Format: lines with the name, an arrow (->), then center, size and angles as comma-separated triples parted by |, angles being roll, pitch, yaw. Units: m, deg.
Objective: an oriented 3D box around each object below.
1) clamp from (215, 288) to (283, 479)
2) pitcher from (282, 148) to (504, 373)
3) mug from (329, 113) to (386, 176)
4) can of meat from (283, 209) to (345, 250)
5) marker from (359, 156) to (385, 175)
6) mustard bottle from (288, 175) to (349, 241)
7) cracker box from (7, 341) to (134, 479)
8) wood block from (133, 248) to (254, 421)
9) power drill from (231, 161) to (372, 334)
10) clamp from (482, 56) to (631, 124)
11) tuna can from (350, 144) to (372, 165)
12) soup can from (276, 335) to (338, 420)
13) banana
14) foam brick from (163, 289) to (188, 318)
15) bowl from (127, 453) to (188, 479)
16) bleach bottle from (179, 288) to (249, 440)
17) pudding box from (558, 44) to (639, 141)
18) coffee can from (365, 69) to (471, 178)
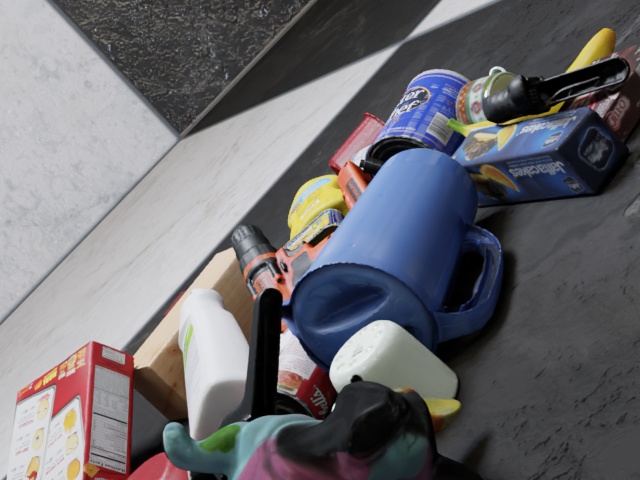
clamp -> -0.052, 0.157, 0.922 | 0.210, 0.036, 0.165 | -58, 41, 36
pitcher -> 0.081, 0.015, 0.989 | 0.145, 0.149, 0.242 | -51, 5, 39
mug -> 0.073, -0.097, 1.360 | 0.081, 0.093, 0.117 | -49, 52, -4
can of meat -> -0.002, 0.015, 1.288 | 0.102, 0.057, 0.084 | -41, 14, 10
marker -> 0.101, -0.069, 1.162 | 0.020, 0.121, 0.020 | 15, -91, -83
mustard bottle -> 0.000, -0.040, 1.418 | 0.096, 0.058, 0.191 | -46, 15, 9
cracker box -> -0.282, 0.245, 1.204 | 0.164, 0.072, 0.213 | -33, 46, 34
wood block -> -0.135, 0.111, 1.302 | 0.091, 0.090, 0.205 | -20, 29, 55
power drill -> -0.008, 0.001, 1.198 | 0.188, 0.057, 0.184 | -44, 49, 13
clamp -> 0.198, -0.137, 1.018 | 0.120, 0.039, 0.172 | -6, -6, -25
tuna can -> 0.076, -0.074, 1.273 | 0.034, 0.086, 0.086 | -26, 23, 43
soup can -> -0.013, 0.129, 1.000 | 0.069, 0.068, 0.102 | -27, 22, 44
banana -> 0.233, -0.146, 1.120 | 0.198, 0.069, 0.037 | -29, -7, 11
foam brick -> -0.152, 0.102, 1.387 | 0.051, 0.078, 0.053 | -28, 20, 44
bowl -> -0.160, 0.260, 1.042 | 0.162, 0.055, 0.162 | -40, 16, 13
bleach bottle -> -0.112, 0.119, 1.130 | 0.251, 0.068, 0.103 | -114, 38, -59
pudding box -> 0.277, -0.135, 1.029 | 0.113, 0.039, 0.090 | -50, 17, -22
coffee can -> 0.124, -0.118, 1.237 | 0.103, 0.102, 0.140 | -27, 22, 44
